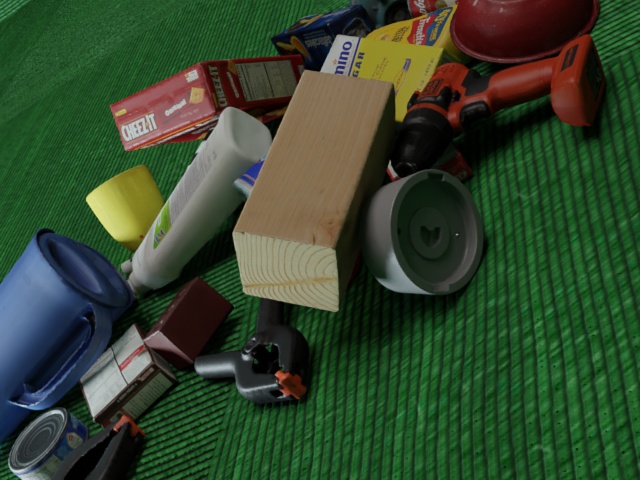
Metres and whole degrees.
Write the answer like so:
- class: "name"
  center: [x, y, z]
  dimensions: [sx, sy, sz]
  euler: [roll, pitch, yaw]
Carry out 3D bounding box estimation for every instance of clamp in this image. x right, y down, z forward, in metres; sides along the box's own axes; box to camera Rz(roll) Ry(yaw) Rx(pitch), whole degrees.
- class: "clamp"
  center: [-0.245, 0.261, 1.022]
  dimensions: [0.210, 0.036, 0.165]
  euler: [-45, 29, -10]
- class: "clamp"
  center: [-0.063, 0.114, 1.014]
  dimensions: [0.120, 0.039, 0.171]
  euler: [-50, 25, 7]

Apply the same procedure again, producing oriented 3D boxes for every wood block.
- class: "wood block"
  center: [0.001, -0.049, 0.963]
  dimensions: [0.091, 0.090, 0.206]
  euler: [10, 52, 12]

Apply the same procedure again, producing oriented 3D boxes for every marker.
- class: "marker"
  center: [-0.199, 0.009, 1.349]
  dimensions: [0.121, 0.020, 0.020]
  euler: [-31, 29, 16]

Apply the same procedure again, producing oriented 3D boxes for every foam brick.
- class: "foam brick"
  center: [-0.137, 0.088, 1.112]
  dimensions: [0.053, 0.051, 0.078]
  euler: [-30, 22, 56]

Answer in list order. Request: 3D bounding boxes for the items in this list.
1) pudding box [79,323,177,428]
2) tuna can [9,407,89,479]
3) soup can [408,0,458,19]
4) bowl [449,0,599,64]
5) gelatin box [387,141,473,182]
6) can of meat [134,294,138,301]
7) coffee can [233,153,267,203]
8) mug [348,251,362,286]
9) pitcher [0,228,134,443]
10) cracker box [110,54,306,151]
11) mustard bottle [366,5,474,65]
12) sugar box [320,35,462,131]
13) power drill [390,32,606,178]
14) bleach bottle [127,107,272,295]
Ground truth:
- class: "pudding box"
  center: [-0.208, 0.148, 1.139]
  dimensions: [0.090, 0.039, 0.114]
  euler: [-44, 25, -2]
- class: "tuna can"
  center: [-0.290, 0.221, 1.138]
  dimensions: [0.086, 0.033, 0.086]
  euler: [-30, 30, 19]
- class: "soup can"
  center: [0.166, -0.294, 1.289]
  dimensions: [0.102, 0.068, 0.068]
  euler: [-2, 46, 48]
- class: "bowl"
  center: [0.213, -0.259, 1.137]
  dimensions: [0.162, 0.055, 0.162]
  euler: [-11, 45, 11]
- class: "gelatin box"
  center: [0.108, -0.073, 1.081]
  dimensions: [0.073, 0.030, 0.089]
  euler: [-34, 29, 9]
- class: "can of meat"
  center: [-0.282, 0.072, 1.321]
  dimensions: [0.084, 0.057, 0.102]
  euler: [-44, 28, -4]
- class: "coffee can"
  center: [-0.008, -0.072, 1.143]
  dimensions: [0.140, 0.102, 0.103]
  euler: [-44, 28, -9]
- class: "mug"
  center: [-0.007, 0.001, 1.058]
  dimensions: [0.093, 0.081, 0.117]
  euler: [-6, 43, 46]
- class: "pitcher"
  center: [-0.330, 0.121, 1.208]
  dimensions: [0.243, 0.145, 0.149]
  euler: [-50, 2, 12]
- class: "cracker box"
  center: [-0.135, -0.177, 1.380]
  dimensions: [0.164, 0.072, 0.213]
  euler: [-18, 1, 36]
- class: "mustard bottle"
  center: [0.130, -0.228, 1.248]
  dimensions: [0.192, 0.058, 0.096]
  euler: [-8, 44, 45]
- class: "sugar box"
  center: [0.070, -0.177, 1.204]
  dimensions: [0.177, 0.048, 0.093]
  euler: [19, 83, 45]
- class: "power drill"
  center: [0.167, -0.127, 1.015]
  dimensions: [0.188, 0.057, 0.184]
  euler: [-8, 34, 30]
- class: "bleach bottle"
  center: [-0.151, -0.032, 1.253]
  dimensions: [0.251, 0.068, 0.102]
  euler: [-49, 27, 27]
